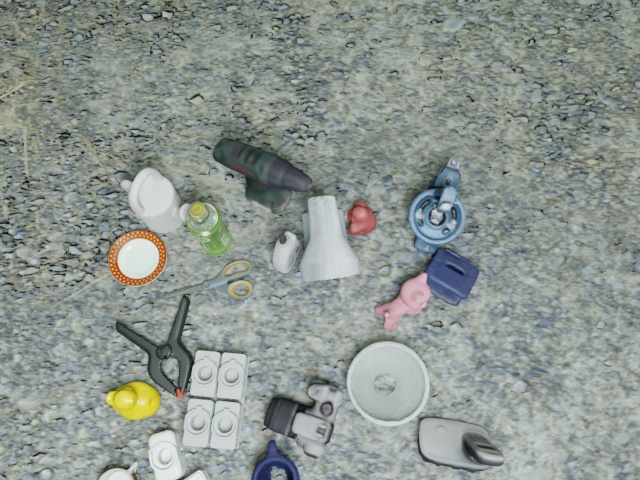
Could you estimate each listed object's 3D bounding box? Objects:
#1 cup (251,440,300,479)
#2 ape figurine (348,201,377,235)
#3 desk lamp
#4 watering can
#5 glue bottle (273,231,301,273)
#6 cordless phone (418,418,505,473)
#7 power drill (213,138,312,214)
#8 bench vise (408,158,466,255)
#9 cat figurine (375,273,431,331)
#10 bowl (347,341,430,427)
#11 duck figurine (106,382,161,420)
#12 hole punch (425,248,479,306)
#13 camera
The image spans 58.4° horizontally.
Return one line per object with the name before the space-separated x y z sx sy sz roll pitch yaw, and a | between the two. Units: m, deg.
cup | -0.086 0.452 1.121 0.091 0.095 0.118 -8 74 -2
ape figurine | 0.090 -0.050 1.271 0.076 0.092 0.078 31 76 9
desk lamp | 0.011 0.004 1.192 0.118 0.213 0.203 -7 73 -2
watering can | -0.350 -0.090 1.229 0.173 0.194 0.101 4 73 1
glue bottle | -0.073 0.016 1.209 0.037 0.173 0.078 28 75 8
cordless phone | 0.267 0.394 1.091 0.147 0.185 0.094 6 73 2
power drill | -0.115 -0.133 1.235 0.229 0.208 0.076 26 75 8
bench vise | 0.251 -0.090 1.217 0.121 0.220 0.207 2 73 1
cat figurine | 0.181 0.128 1.205 0.128 0.118 0.067 -34 76 -9
bowl | 0.138 0.296 1.178 0.167 0.075 0.167 0 73 0
duck figurine | -0.382 0.326 1.162 0.104 0.086 0.077 7 74 2
hole punch | 0.281 0.073 1.235 0.108 0.091 0.101 30 76 9
camera | -0.035 0.349 1.148 0.136 0.101 0.143 18 74 5
